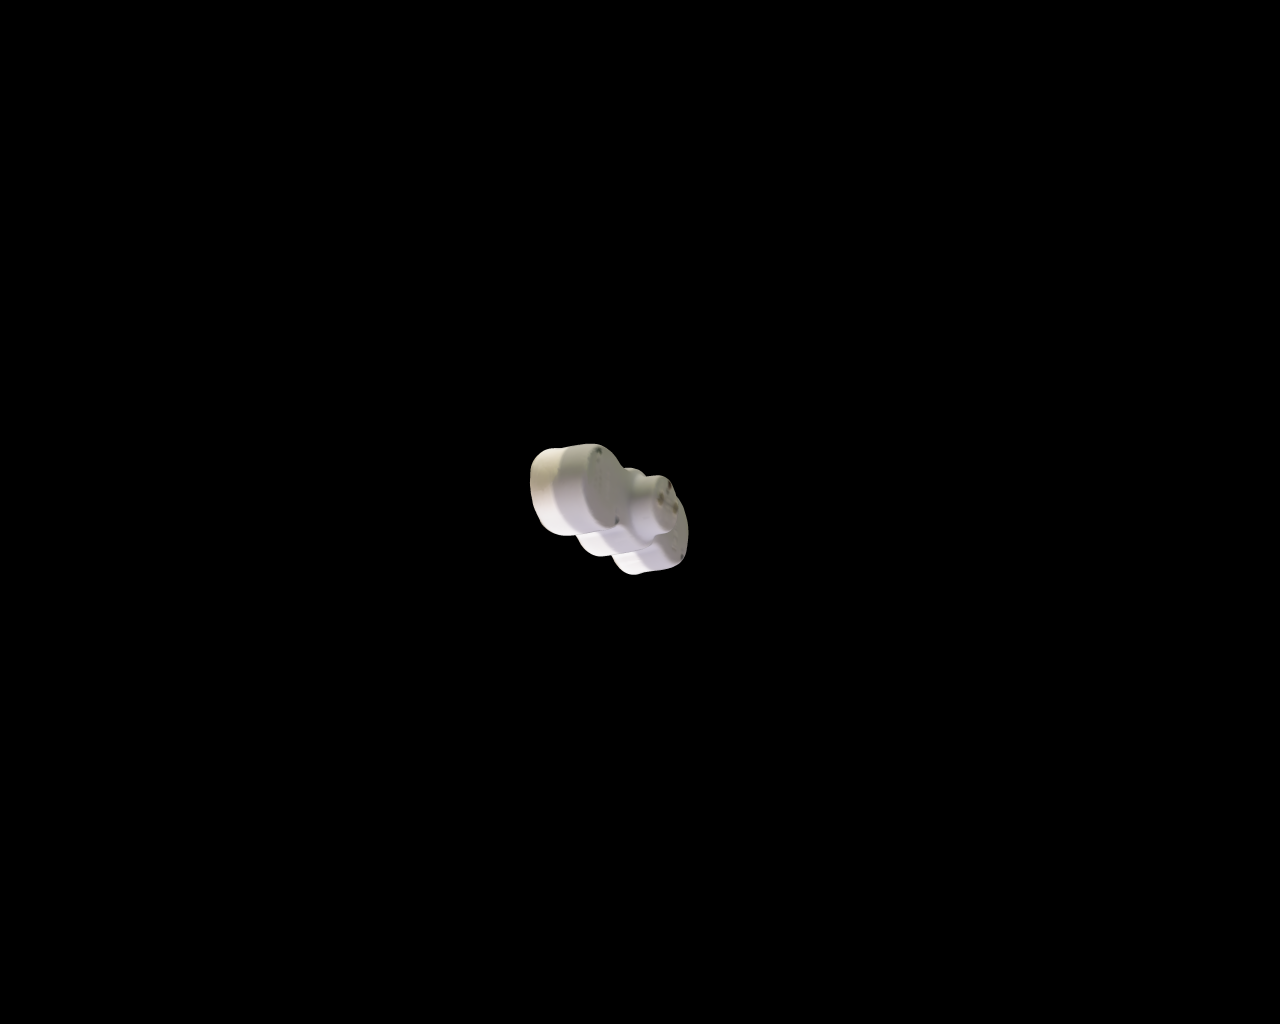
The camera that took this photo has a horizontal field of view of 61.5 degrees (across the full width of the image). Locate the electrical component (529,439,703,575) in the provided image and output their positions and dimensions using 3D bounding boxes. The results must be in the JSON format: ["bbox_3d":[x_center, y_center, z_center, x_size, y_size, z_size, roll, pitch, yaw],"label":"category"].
[{"bbox_3d":[0.001,-0.003,0.650,0.073,0.052,0.138,-10,-22,26],"label":"electrical component"}]
